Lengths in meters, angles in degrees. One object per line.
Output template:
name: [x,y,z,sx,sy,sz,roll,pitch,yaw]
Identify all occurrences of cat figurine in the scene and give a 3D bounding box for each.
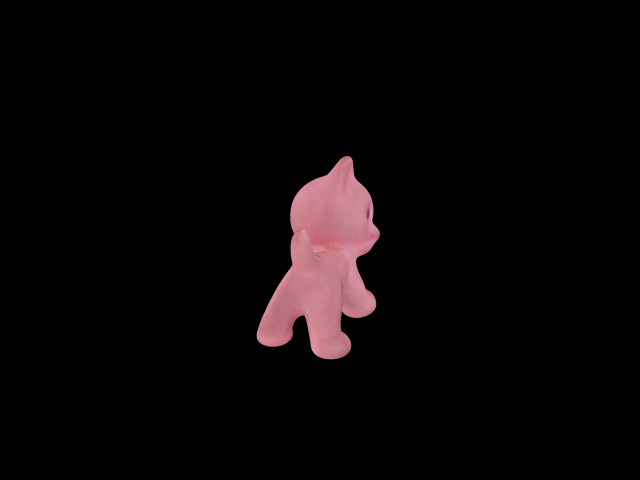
cat figurine: [0.004,0.001,0.400,0.067,0.118,0.128,6,19,17]
